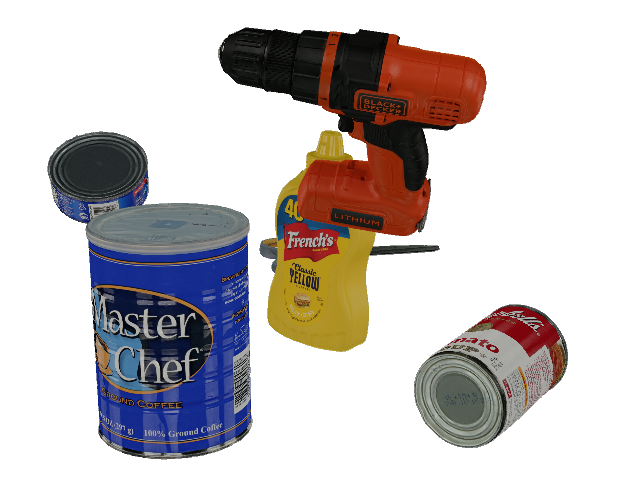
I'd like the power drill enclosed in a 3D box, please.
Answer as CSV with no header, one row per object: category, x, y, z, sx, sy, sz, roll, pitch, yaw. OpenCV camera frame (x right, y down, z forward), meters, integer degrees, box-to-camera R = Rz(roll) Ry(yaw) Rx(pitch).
power drill,0.020,-0.080,0.789,0.184,0.057,0.188,11,-29,6

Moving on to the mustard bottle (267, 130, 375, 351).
mustard bottle,0.003,-0.003,0.953,0.096,0.192,0.058,17,21,34

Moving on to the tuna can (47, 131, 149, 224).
tuna can,-0.193,-0.054,0.934,0.086,0.086,0.034,0,-42,-4

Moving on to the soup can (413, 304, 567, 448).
soup can,0.116,0.091,0.722,0.069,0.068,0.102,0,15,36

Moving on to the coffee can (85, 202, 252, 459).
coffee can,-0.096,0.055,0.692,0.103,0.140,0.103,0,16,0

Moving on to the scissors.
scissors,0.031,0.020,1.178,0.202,0.016,0.096,3,24,5
